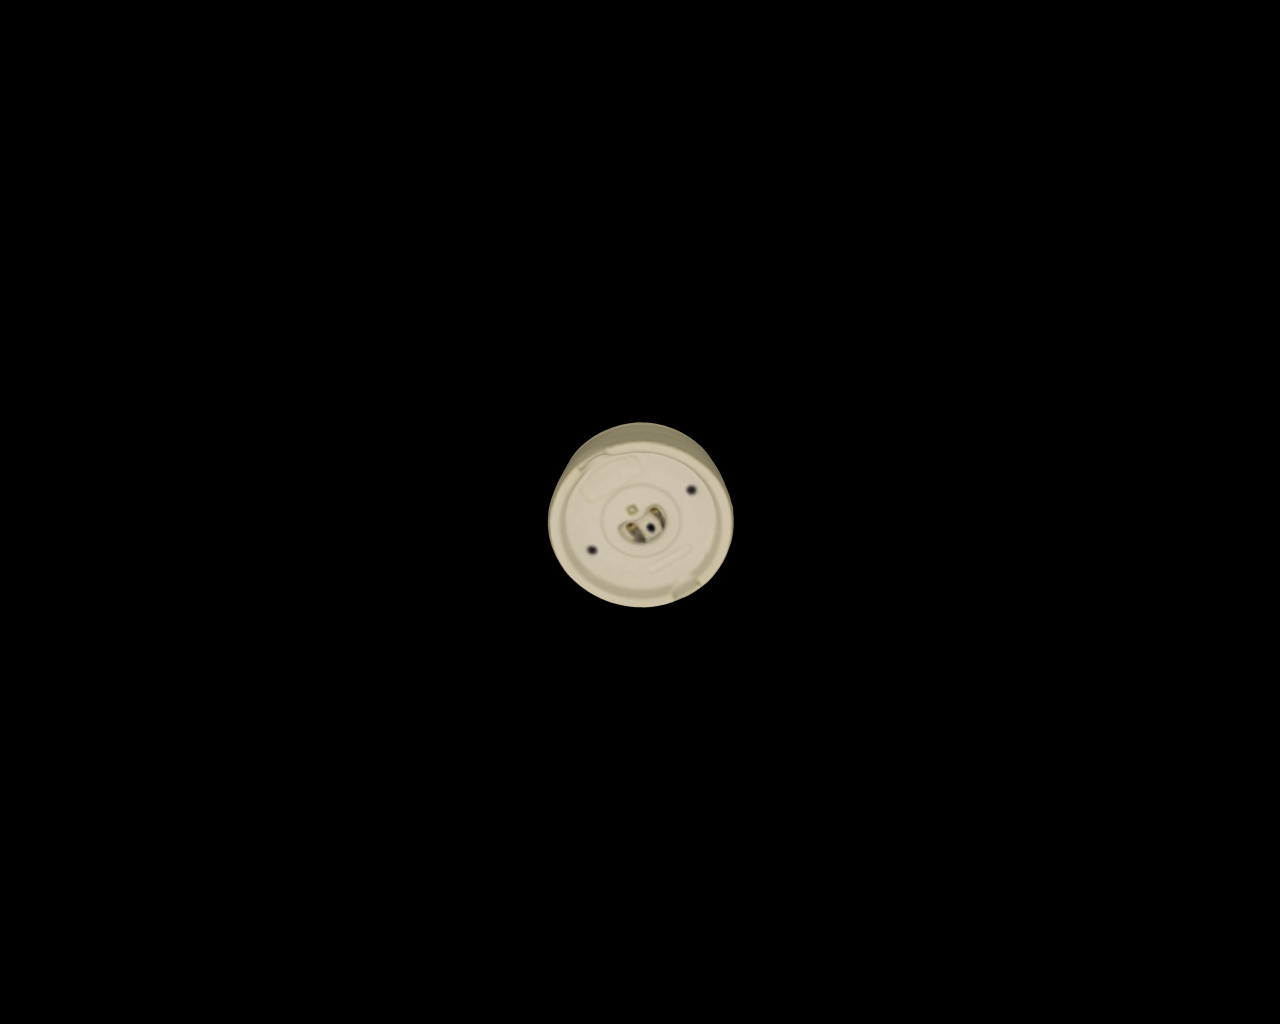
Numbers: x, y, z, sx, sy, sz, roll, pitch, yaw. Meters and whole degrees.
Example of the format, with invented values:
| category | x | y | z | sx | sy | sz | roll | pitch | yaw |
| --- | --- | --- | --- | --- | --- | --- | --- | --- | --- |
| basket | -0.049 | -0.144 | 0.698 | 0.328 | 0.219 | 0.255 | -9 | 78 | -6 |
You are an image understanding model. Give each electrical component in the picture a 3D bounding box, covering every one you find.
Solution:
| category | x | y | z | sx | sy | sz | roll | pitch | yaw |
| --- | --- | --- | --- | --- | --- | --- | --- | --- | --- |
| electrical component | 0.001 | -0.003 | 0.650 | 0.108 | 0.108 | 0.060 | 0 | 23 | 0 |
